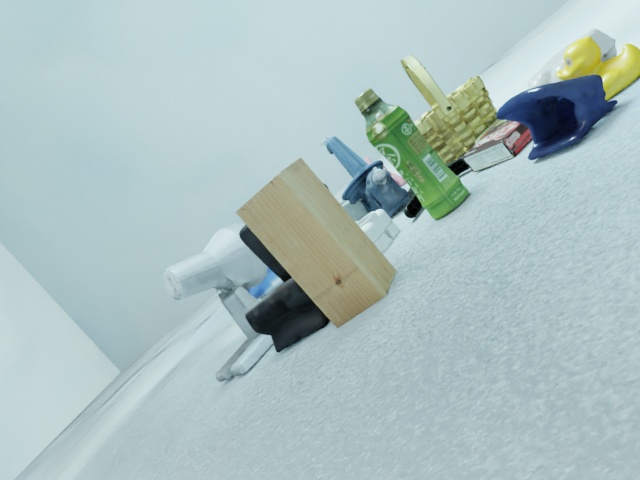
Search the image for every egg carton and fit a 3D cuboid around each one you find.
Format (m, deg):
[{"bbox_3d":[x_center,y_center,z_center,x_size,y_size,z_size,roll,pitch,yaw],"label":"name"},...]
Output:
[{"bbox_3d":[0.399,-0.265,0.904,0.150,0.069,0.107,-43,7,-28],"label":"egg carton"}]

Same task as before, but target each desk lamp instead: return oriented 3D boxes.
[{"bbox_3d":[-0.157,0.099,1.005,0.117,0.213,0.204,-34,9,46],"label":"desk lamp"}]

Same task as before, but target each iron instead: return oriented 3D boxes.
[{"bbox_3d":[-0.133,0.053,1.554,0.259,0.141,0.118,-44,7,-32],"label":"iron"}]

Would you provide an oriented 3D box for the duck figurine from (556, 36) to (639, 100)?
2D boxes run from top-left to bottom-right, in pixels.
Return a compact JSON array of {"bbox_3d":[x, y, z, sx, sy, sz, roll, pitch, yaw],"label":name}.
[{"bbox_3d":[0.372,-0.236,0.774,0.104,0.086,0.078,-35,8,40],"label":"duck figurine"}]

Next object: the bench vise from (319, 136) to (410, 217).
[{"bbox_3d":[0.097,-0.152,1.236,0.122,0.220,0.207,-43,7,-25],"label":"bench vise"}]

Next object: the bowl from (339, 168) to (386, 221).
[{"bbox_3d":[0.118,-0.099,1.425,0.167,0.075,0.167,-40,6,5],"label":"bowl"}]

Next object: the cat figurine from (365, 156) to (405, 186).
[{"bbox_3d":[0.155,-0.173,1.526,0.067,0.118,0.127,-42,6,-13],"label":"cat figurine"}]

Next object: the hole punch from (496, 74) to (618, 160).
[{"bbox_3d":[0.296,-0.168,0.727,0.101,0.091,0.108,-42,6,-17],"label":"hole punch"}]

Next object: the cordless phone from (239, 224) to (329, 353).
[{"bbox_3d":[-0.070,0.062,0.864,0.147,0.185,0.094,-37,7,27],"label":"cordless phone"}]

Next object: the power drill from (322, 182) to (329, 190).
[{"bbox_3d":[-0.015,-0.037,1.144,0.076,0.208,0.229,-43,6,-20],"label":"power drill"}]
